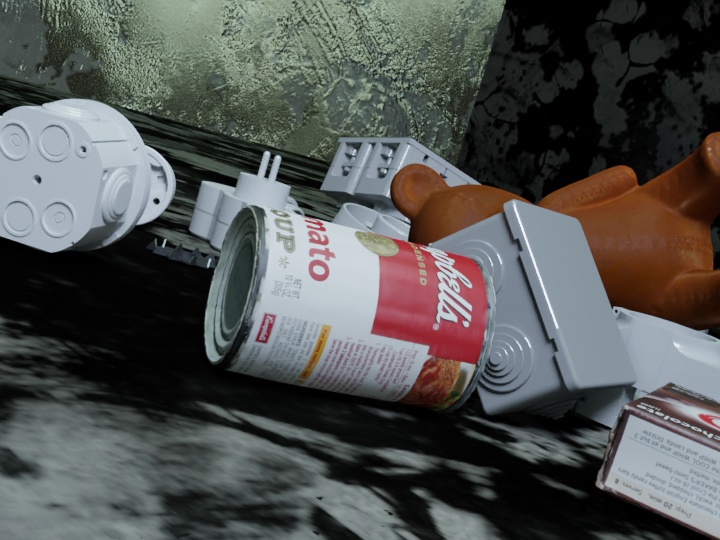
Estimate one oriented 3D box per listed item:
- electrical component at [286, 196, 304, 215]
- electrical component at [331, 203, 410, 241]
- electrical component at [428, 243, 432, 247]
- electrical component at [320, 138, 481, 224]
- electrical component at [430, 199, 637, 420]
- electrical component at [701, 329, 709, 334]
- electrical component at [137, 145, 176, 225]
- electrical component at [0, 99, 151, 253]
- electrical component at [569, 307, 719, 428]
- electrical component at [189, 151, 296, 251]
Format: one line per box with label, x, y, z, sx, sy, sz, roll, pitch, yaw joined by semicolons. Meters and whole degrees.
electrical component;-0.062;-0.036;0.826;0.062;0.048;0.048;29;12;31
electrical component;0.015;-0.003;0.758;0.099;0.064;0.099;28;13;-7
electrical component;0.034;0.018;0.537;0.048;0.062;0.048;16;7;-2
electrical component;0.068;-0.046;0.945;0.186;0.060;0.105;29;-10;-33
electrical component;0.082;0.020;0.507;0.048;0.099;0.100;-24;-15;27
electrical component;0.260;0.043;0.935;0.083;0.047;0.076;19;9;22
electrical component;-0.155;-0.059;0.746;0.055;0.055;0.047;16;3;-5
electrical component;-0.153;-0.048;0.554;0.080;0.080;0.051;18;12;11
electrical component;0.151;0.055;0.549;0.089;0.055;0.050;22;9;37
electrical component;-0.070;-0.046;0.749;0.052;0.073;0.138;12;8;-31
